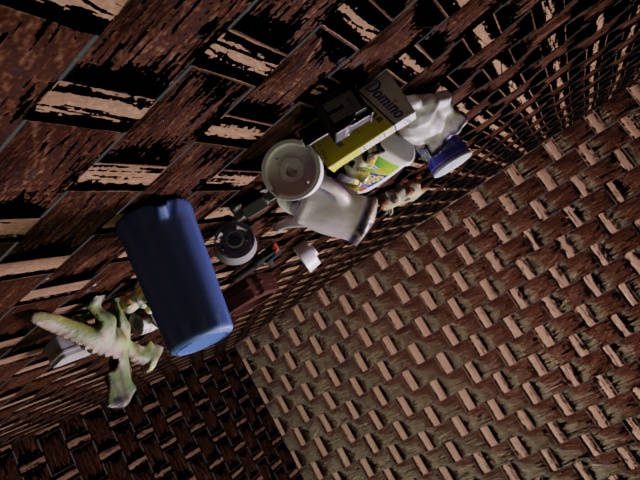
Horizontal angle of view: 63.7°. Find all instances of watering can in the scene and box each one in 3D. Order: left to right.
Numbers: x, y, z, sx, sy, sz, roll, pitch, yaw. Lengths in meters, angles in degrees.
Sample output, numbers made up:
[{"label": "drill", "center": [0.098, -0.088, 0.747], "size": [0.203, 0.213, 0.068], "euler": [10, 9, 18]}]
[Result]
[{"label": "watering can", "center": [0.004, -0.059, 1.169], "size": [0.342, 0.224, 0.106], "euler": [119, -8, -69]}]

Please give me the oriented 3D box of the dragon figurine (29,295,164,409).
[{"label": "dragon figurine", "center": [-0.476, 0.258, 1.157], "size": [0.122, 0.244, 0.409], "euler": [-28, 172, 9]}]

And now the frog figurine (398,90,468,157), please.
[{"label": "frog figurine", "center": [0.212, -0.265, 1.082], "size": [0.158, 0.125, 0.135], "euler": [23, 146, -30]}]
